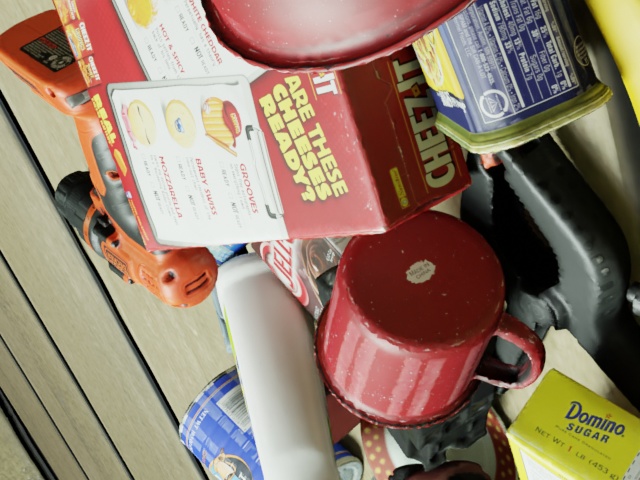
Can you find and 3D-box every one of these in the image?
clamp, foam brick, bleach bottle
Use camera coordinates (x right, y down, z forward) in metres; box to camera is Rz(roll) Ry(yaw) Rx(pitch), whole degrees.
[{"bbox_3d":[0.127,0.031,0.526,0.165,0.036,0.210,25,146,46],"label":"clamp"},{"bbox_3d":[-0.006,0.120,0.863,0.078,0.053,0.051,27,145,45],"label":"foam brick"},{"bbox_3d":[-0.019,0.131,0.740,0.102,0.068,0.251,78,178,-49],"label":"bleach bottle"}]

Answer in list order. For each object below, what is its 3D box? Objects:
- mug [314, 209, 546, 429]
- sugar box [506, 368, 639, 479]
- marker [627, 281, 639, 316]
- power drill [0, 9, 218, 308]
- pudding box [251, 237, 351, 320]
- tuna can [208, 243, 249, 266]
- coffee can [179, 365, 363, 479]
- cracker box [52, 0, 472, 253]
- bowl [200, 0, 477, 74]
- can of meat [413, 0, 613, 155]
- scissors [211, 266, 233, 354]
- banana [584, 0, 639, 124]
[{"bbox_3d":[0.057,0.042,0.535,0.117,0.093,0.081,24,151,9],"label":"mug"},{"bbox_3d":[0.150,0.130,0.543,0.093,0.048,0.176,31,168,25],"label":"sugar box"},{"bbox_3d":[0.184,0.041,0.439,0.121,0.020,0.020,22,142,36],"label":"marker"},{"bbox_3d":[-0.150,-0.057,0.717,0.185,0.057,0.187,30,148,42],"label":"power drill"},{"bbox_3d":[-0.005,0.001,0.719,0.090,0.039,0.113,46,154,18],"label":"pudding box"},{"bbox_3d":[-0.089,-0.022,0.801,0.086,0.034,0.086,49,-176,-6],"label":"tuna can"},{"bbox_3d":[-0.045,0.194,0.970,0.140,0.102,0.103,40,153,27],"label":"coffee can"},{"bbox_3d":[-0.039,-0.083,0.545,0.214,0.072,0.164,-5,107,51],"label":"cracker box"},{"bbox_3d":[0.007,-0.138,0.361,0.162,0.162,0.055,28,173,44],"label":"bowl"},{"bbox_3d":[0.064,-0.088,0.423,0.102,0.057,0.084,-109,-5,-75],"label":"can of meat"},{"bbox_3d":[-0.072,0.082,0.886,0.096,0.016,0.202,84,168,-70],"label":"scissors"},{"bbox_3d":[0.129,-0.055,0.410,0.070,0.037,0.198,17,137,52],"label":"banana"}]
